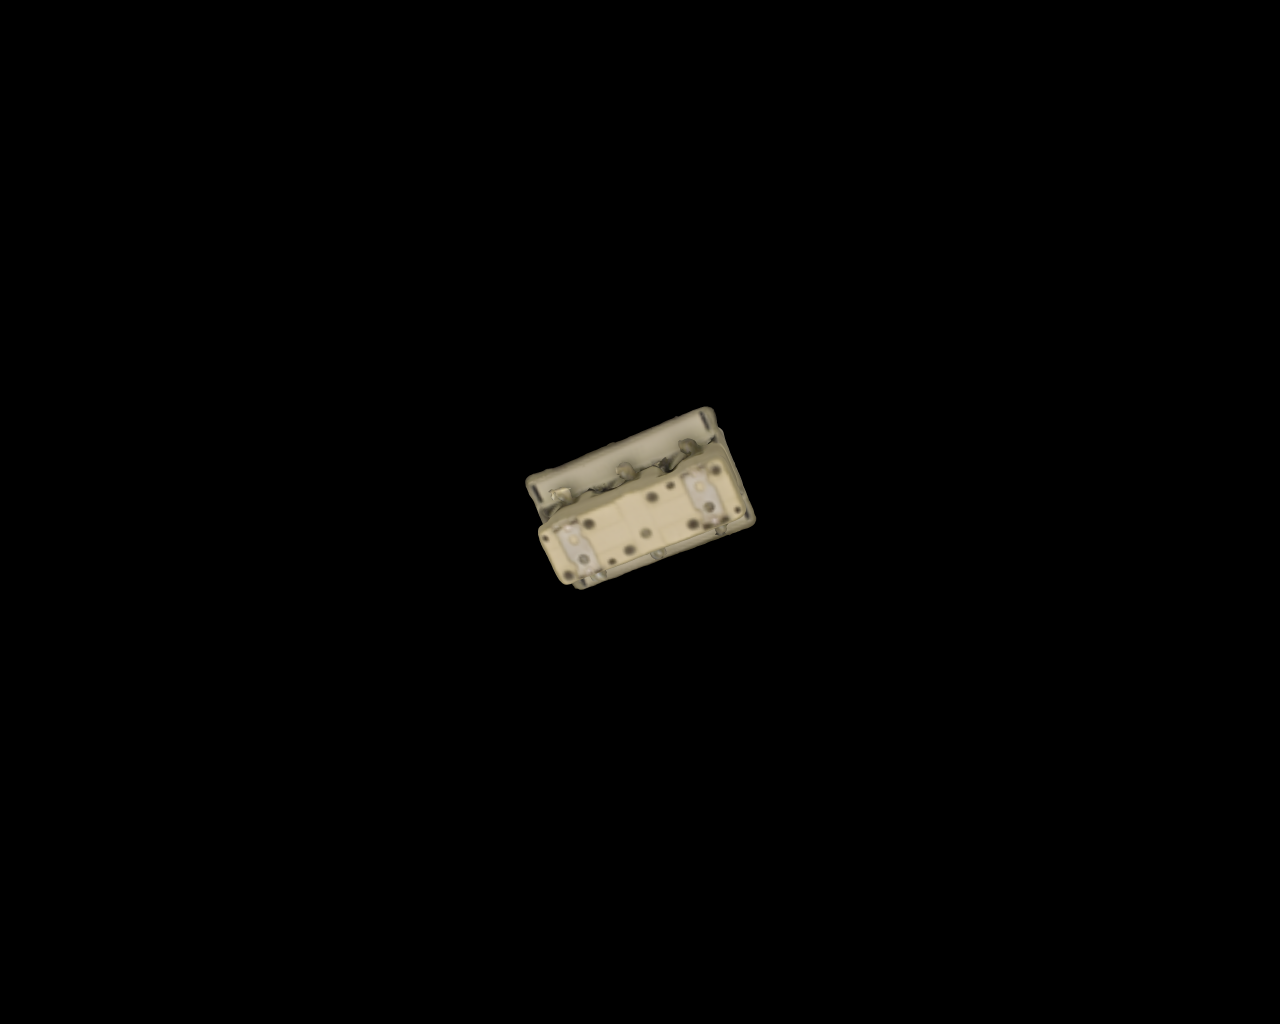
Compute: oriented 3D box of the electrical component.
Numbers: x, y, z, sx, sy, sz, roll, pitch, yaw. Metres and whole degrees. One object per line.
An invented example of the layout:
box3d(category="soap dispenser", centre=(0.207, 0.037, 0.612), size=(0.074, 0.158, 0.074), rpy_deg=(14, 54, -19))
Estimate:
box3d(category="electrical component", centre=(0.001, -0.003, 0.650), size=(0.121, 0.078, 0.063), rpy_deg=(-21, 18, 7))
